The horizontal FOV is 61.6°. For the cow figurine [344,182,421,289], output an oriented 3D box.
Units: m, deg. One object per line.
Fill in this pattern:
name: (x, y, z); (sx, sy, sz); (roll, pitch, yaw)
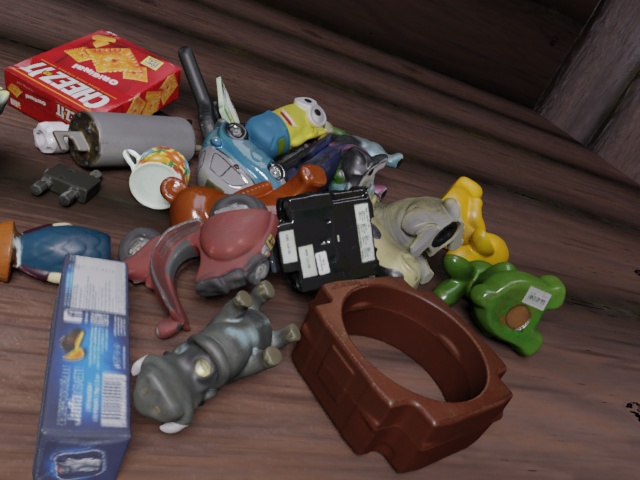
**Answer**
cow figurine: (0.063, 0.004, 0.748); (0.085, 0.127, 0.195); (-2, 41, -46)

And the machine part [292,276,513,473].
machine part: (0.086, 0.135, 0.587); (0.201, 0.087, 0.201); (-3, 39, -39)

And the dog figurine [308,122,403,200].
dog figurine: (0.032, -0.159, 1.032); (0.219, 0.108, 0.191); (34, 32, 26)

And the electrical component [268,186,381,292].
electrical component: (-0.001, -0.002, 0.647); (0.134, 0.114, 0.058); (-9, 6, -17)

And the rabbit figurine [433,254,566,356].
rabbit figurine: (0.249, 0.083, 0.814); (0.159, 0.121, 0.170); (12, 12, -11)

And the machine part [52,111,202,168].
machine part: (-0.267, -0.144, 0.779); (0.079, 0.079, 0.243); (39, 28, 24)

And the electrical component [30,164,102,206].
electrical component: (-0.319, -0.073, 0.685); (0.063, 0.021, 0.094); (22, 28, -5)

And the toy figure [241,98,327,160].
toy figure: (-0.069, -0.182, 0.907); (0.180, 0.089, 0.082); (-33, 102, -27)

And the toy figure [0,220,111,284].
toy figure: (-0.288, 0.013, 0.528); (0.154, 0.057, 0.064); (4, 29, -26)

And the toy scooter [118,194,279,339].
toy scooter: (-0.126, 0.031, 0.568); (0.184, 0.075, 0.135); (-17, 54, 3)

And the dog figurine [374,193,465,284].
dog figurine: (0.116, -0.042, 0.833); (0.121, 0.172, 0.191); (7, 39, -50)

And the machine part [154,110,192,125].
machine part: (-0.293, -0.222, 0.947); (0.139, 0.039, 0.084); (27, 20, 8)

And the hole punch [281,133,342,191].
hole punch: (-0.015, -0.106, 0.879); (0.092, 0.116, 0.142); (56, 28, -6)

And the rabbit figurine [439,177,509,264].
rabbit figurine: (0.274, -0.012, 0.965); (0.173, 0.122, 0.162); (46, 22, -2)

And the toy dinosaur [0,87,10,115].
toy dinosaur: (-0.520, -0.109, 0.499); (0.405, 0.131, 0.192); (2, 34, -26)

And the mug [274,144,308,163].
mug: (-0.073, -0.175, 1.008); (0.107, 0.080, 0.110); (31, 16, -11)

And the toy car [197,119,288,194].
toy car: (-0.130, -0.094, 0.806); (0.162, 0.109, 0.103); (44, 55, 11)

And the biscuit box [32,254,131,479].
biscuit box: (-0.195, 0.098, 0.450); (0.059, 0.062, 0.203); (11, 31, -27)

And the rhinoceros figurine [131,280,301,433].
rhinoceros figurine: (-0.092, 0.099, 0.486); (0.073, 0.112, 0.190); (60, 19, 1)

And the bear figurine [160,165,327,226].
bear figurine: (-0.095, -0.036, 0.692); (0.196, 0.132, 0.120); (8, 66, -42)
